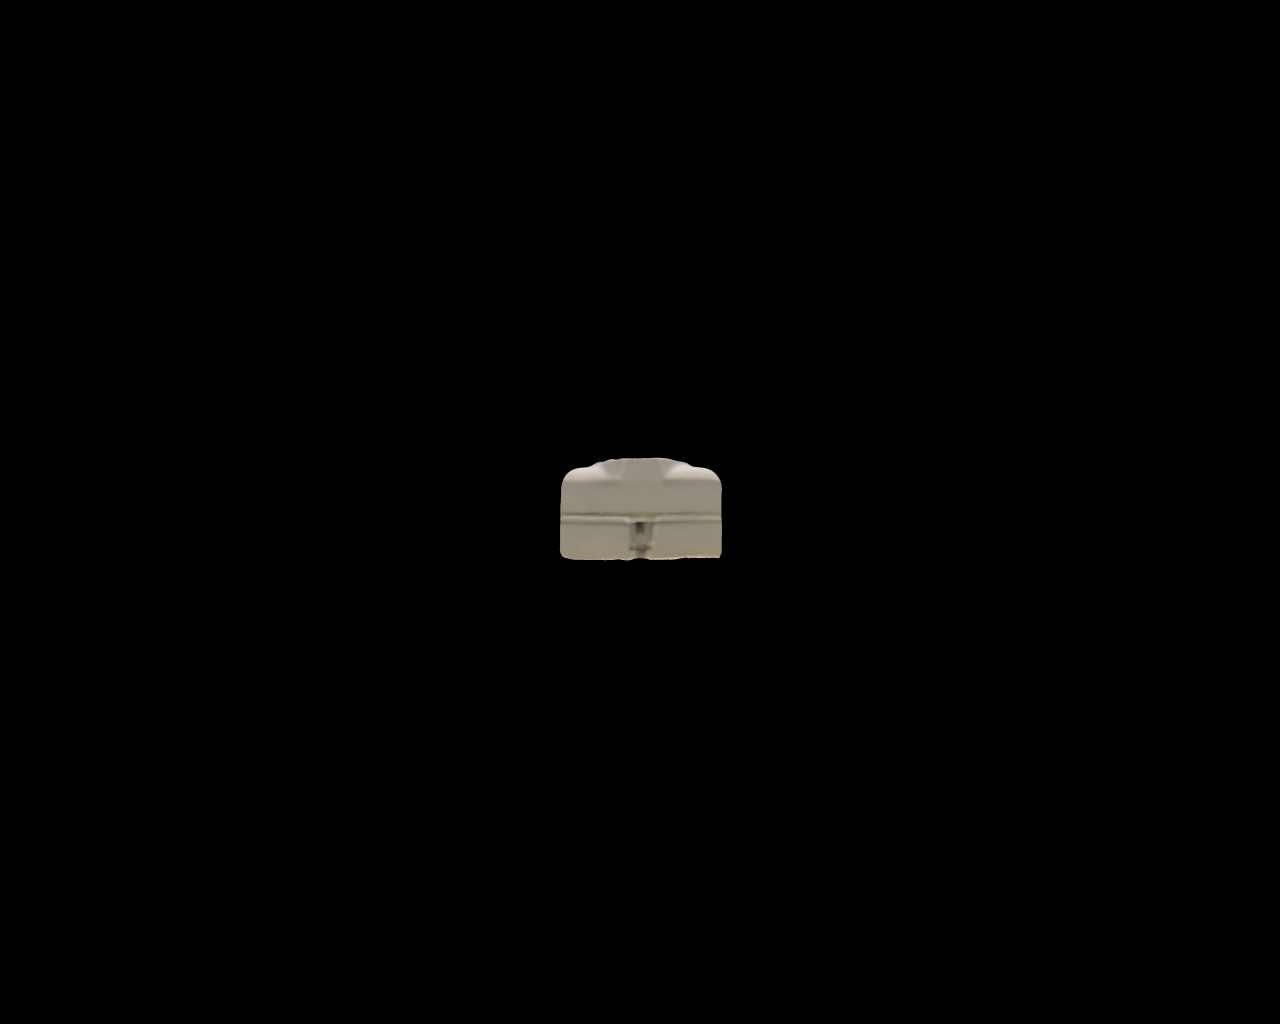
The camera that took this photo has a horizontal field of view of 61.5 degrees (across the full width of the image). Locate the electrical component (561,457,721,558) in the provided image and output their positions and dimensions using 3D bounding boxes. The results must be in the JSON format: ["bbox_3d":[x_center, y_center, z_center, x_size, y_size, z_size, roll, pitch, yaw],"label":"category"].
[{"bbox_3d":[0.001,-0.003,0.650,0.095,0.059,0.054,0,0,0],"label":"electrical component"}]
